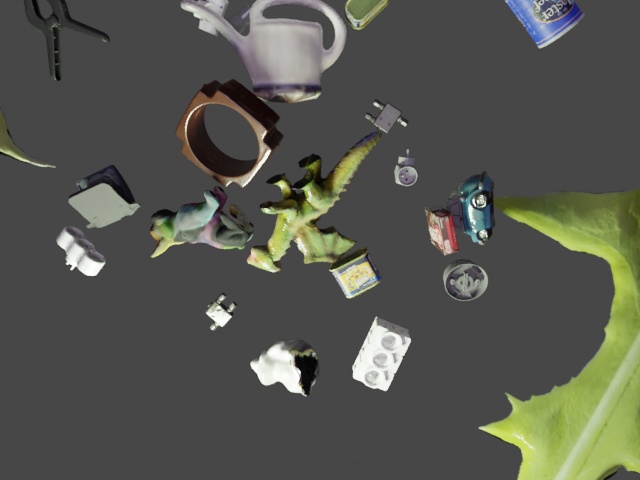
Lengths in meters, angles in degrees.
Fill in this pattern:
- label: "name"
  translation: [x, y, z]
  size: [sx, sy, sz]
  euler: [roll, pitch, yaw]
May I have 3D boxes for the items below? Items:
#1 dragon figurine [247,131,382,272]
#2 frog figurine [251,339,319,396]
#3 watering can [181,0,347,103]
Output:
- label: "dragon figurine"
  translation: [0.004, -0.060, 1.197]
  size: [0.411, 0.238, 0.124]
  euler: [-28, 28, -3]
- label: "frog figurine"
  translation: [-0.085, 0.314, 1.279]
  size: [0.158, 0.136, 0.125]
  euler: [-14, 26, 43]
- label: "watering can"
  translation: [-0.114, -0.409, 1.103]
  size: [0.348, 0.222, 0.105]
  euler: [-2, 12, -8]
